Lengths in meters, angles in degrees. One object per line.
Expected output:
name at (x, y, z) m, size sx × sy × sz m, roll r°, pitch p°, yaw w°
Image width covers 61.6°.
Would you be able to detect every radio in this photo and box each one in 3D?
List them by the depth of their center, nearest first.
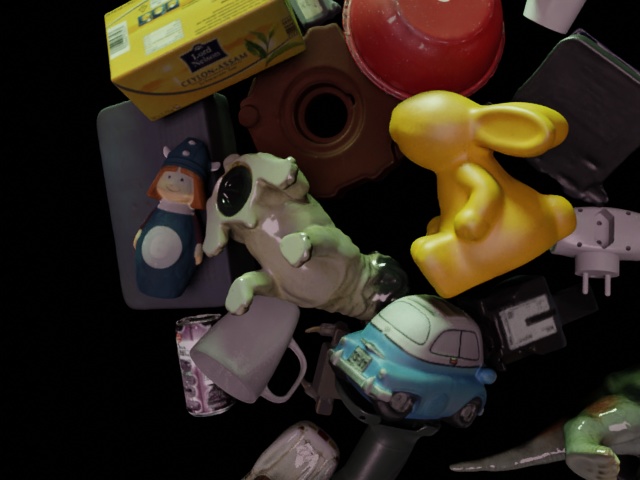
radio at (-0.155, -0.041, 0.584) m, size 0.131 × 0.073 × 0.229 m, roll -8°, pitch 90°, yaw 14°

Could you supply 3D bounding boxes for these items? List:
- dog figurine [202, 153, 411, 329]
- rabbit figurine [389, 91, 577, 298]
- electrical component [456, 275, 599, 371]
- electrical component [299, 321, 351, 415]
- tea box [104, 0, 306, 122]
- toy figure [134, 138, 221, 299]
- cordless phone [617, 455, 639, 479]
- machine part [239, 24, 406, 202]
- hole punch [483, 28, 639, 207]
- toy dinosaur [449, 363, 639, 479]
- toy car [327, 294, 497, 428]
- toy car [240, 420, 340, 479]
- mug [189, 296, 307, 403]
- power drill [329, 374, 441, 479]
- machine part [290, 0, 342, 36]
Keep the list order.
dog figurine at (-0.003, 0.002, 0.524) m, size 0.121 × 0.190 × 0.172 m, roll -29°, pitch 62°, yaw 32°
rabbit figurine at (0.130, -0.057, 0.466) m, size 0.162 × 0.122 × 0.173 m, roll -33°, pitch 86°, yaw 37°
electrical component at (0.201, 0.070, 0.517) m, size 0.119 × 0.048 × 0.074 m, roll -21°, pitch 91°, yaw -15°
electrical component at (0.021, 0.133, 0.571) m, size 0.078 × 0.045 × 0.102 m, roll 5°, pitch 99°, yaw -16°
tea box at (-0.109, -0.196, 0.505) m, size 0.170 × 0.068 × 0.098 m, roll -20°, pitch 62°, yaw 9°
toy figure at (-0.137, -0.023, 0.515) m, size 0.064 × 0.058 × 0.154 m, roll 10°, pitch 96°, yaw -27°
cordless phone at (0.306, 0.268, 0.491) m, size 0.184 × 0.088 × 0.146 m, roll 26°, pitch 83°, yaw 19°
machine part at (0.007, -0.126, 0.548) m, size 0.180 × 0.056 × 0.179 m, roll 1°, pitch 95°, yaw 12°
hole punch at (0.237, -0.118, 0.490) m, size 0.142 × 0.092 × 0.115 m, roll 40°, pitch 131°, yaw 5°
toy dinosaur at (0.331, 0.160, 0.454) m, size 0.405 × 0.192 × 0.131 m, roll 3°, pitch 112°, yaw 28°
toy car at (0.091, 0.100, 0.490) m, size 0.109 × 0.161 × 0.103 m, roll 33°, pitch 102°, yaw 51°
toy car at (-0.058, 0.282, 0.591) m, size 0.073 × 0.056 × 0.201 m, roll 41°, pitch 101°, yaw 7°
mug at (-0.059, 0.107, 0.554) m, size 0.110 × 0.080 × 0.107 m, roll 33°, pitch 60°, yaw 6°
power drill at (0.015, 0.232, 0.507) m, size 0.232 × 0.086 × 0.207 m, roll 16°, pitch 97°, yaw -22°
machine part at (-0.054, -0.231, 0.565) m, size 0.139 × 0.039 × 0.084 m, roll -32°, pitch 95°, yaw 11°
